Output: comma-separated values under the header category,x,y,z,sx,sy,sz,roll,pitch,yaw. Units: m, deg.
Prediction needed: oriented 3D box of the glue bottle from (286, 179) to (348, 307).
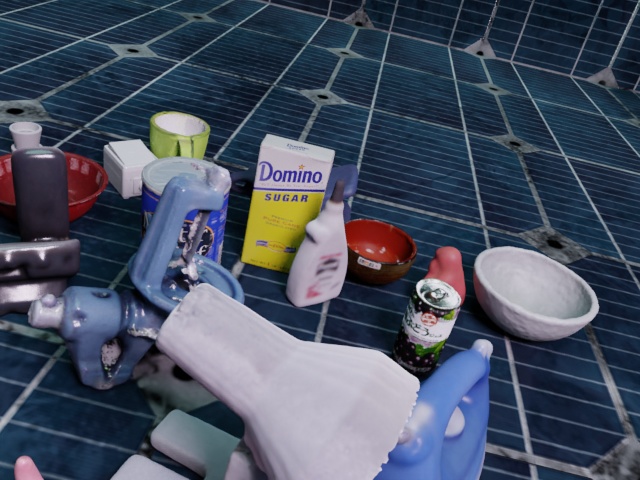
category,x,y,z,sx,sy,sz,roll,pitch,yaw
glue bottle,0.006,0.003,0.707,0.078,0.173,0.037,-15,41,-37

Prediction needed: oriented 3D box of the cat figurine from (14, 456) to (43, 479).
category,x,y,z,sx,sy,sz,roll,pitch,yaw
cat figurine,-0.168,0.197,0.385,0.127,0.118,0.067,32,36,27

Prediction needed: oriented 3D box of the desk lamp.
category,x,y,z,sx,sy,sz,roll,pitch,yaw
desk lamp,-0.050,0.143,0.424,0.203,0.213,0.118,21,32,13

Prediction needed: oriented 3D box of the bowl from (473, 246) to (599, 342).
category,x,y,z,sx,sy,sz,roll,pitch,yaw
bowl,0.279,0.084,0.775,0.167,0.075,0.167,10,32,-6

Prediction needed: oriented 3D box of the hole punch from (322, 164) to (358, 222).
category,x,y,z,sx,sy,sz,roll,pitch,yaw
hole punch,0.007,-0.074,0.907,0.101,0.091,0.108,12,32,-2

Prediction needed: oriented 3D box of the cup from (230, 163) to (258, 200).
category,x,y,z,sx,sy,sz,roll,pitch,yaw
cup,-0.080,-0.056,0.842,0.118,0.095,0.091,2,33,-18

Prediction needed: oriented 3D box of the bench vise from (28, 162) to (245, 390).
category,x,y,z,sx,sy,sz,roll,pitch,yaw
bench vise,-0.154,0.039,0.544,0.121,0.220,0.208,33,37,29

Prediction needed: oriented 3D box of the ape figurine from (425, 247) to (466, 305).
category,x,y,z,sx,sy,sz,roll,pitch,yaw
ape figurine,0.165,0.048,0.771,0.078,0.092,0.076,-15,41,-38

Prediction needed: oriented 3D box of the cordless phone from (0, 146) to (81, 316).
category,x,y,z,sx,sy,sz,roll,pitch,yaw
cordless phone,-0.330,-0.016,0.598,0.148,0.185,0.094,-8,37,-31

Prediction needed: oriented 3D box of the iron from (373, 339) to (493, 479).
category,x,y,z,sx,sy,sz,roll,pitch,yaw
iron,0.110,0.159,0.528,0.118,0.141,0.259,29,35,25
